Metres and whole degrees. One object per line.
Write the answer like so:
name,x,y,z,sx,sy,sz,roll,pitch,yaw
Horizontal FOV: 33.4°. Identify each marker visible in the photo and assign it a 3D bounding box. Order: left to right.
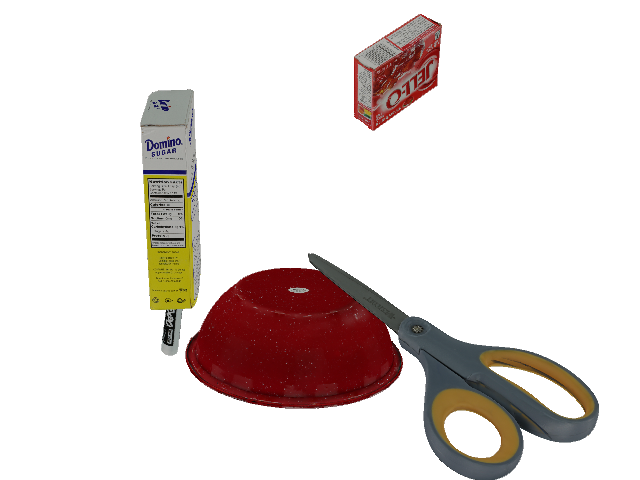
marker,-0.160,0.077,1.171,0.020,0.121,0.020,8,37,-6

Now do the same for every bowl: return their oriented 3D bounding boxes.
bowl,-0.018,0.061,0.782,0.162,0.055,0.162,3,19,-1

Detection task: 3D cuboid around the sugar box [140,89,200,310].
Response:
sugar box,-0.132,-0.036,0.944,0.048,0.176,0.093,-2,26,-2

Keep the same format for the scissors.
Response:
scissors,0.048,0.065,0.573,0.202,0.016,0.096,22,44,30

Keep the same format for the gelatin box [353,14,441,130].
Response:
gelatin box,0.070,-0.153,0.968,0.089,0.073,0.030,-36,58,-25
